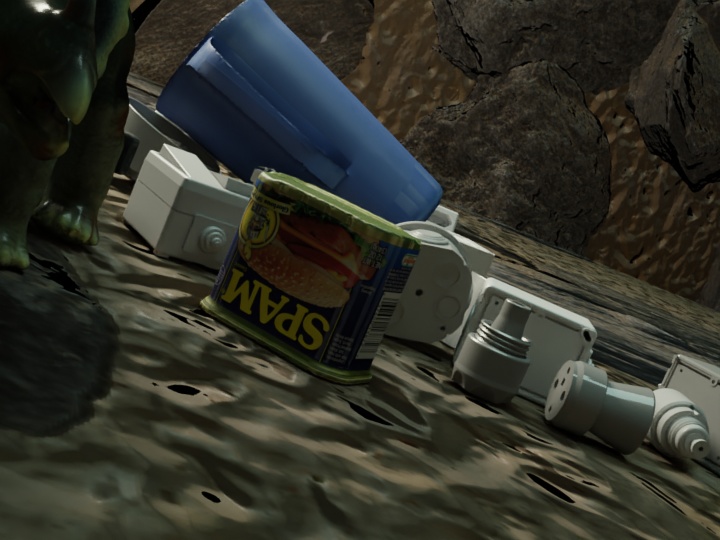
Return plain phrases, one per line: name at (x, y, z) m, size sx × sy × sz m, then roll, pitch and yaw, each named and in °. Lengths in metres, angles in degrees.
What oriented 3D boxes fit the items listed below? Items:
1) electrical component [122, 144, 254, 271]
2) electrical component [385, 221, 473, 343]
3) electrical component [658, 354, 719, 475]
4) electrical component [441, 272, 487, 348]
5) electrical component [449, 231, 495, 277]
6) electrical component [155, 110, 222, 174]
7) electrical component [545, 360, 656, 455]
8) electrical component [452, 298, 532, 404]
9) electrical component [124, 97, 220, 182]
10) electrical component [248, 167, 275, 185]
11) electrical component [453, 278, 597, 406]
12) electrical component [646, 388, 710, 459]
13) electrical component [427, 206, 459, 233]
electrical component at (-0.108, -0.040, 0.714) m, size 0.062 × 0.061 × 0.096 m, roll 18°, pitch 9°, yaw -33°
electrical component at (0.039, 0.009, 0.744) m, size 0.080 × 0.080 × 0.051 m, roll 22°, pitch 12°, yaw -6°
electrical component at (0.260, 0.106, 0.786) m, size 0.061 × 0.061 × 0.096 m, roll 18°, pitch 9°, yaw -36°
electrical component at (0.106, 0.046, 0.833) m, size 0.099 × 0.064 × 0.099 m, roll 35°, pitch 0°, yaw 0°
electrical component at (0.064, -0.014, 1.053) m, size 0.113 × 0.057 × 0.078 m, roll 20°, pitch 8°, yaw -24°
electrical component at (-0.166, -0.107, 1.004) m, size 0.096 × 0.061 × 0.061 m, roll 22°, pitch 8°, yaw -11°
electrical component at (0.150, 0.085, 0.674) m, size 0.055 × 0.045 × 0.045 m, roll 22°, pitch 8°, yaw -4°
electrical component at (0.087, 0.049, 0.672) m, size 0.043 × 0.062 × 0.043 m, roll 23°, pitch 8°, yaw -3°
electrical component at (-0.167, -0.098, 0.907) m, size 0.099 × 0.064 × 0.099 m, roll 29°, pitch -4°, yaw 2°
electrical component at (-0.070, -0.044, 0.848) m, size 0.081 × 0.063 × 0.042 m, roll 28°, pitch 11°, yaw 25°
electrical component at (0.119, 0.052, 0.745) m, size 0.096 × 0.061 × 0.061 m, roll 24°, pitch 8°, yaw 4°
electrical component at (0.217, 0.108, 0.730) m, size 0.040 × 0.040 × 0.078 m, roll 22°, pitch 8°, yaw -8°
electrical component at (0.067, -0.030, 1.173) m, size 0.047 × 0.065 × 0.076 m, roll 22°, pitch -21°, yaw -6°
